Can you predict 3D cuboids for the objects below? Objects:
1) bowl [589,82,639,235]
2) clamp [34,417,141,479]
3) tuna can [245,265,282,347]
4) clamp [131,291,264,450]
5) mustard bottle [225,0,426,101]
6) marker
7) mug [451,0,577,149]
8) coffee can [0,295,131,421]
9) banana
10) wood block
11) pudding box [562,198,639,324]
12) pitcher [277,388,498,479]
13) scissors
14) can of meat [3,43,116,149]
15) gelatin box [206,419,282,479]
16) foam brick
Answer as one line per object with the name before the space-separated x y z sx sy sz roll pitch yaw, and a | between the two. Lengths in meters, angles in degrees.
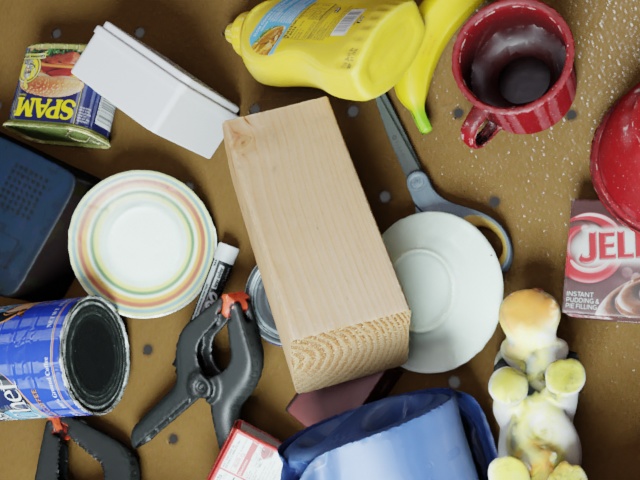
bowl | 0.276 -0.076 0.777 0.162 0.055 0.162 -9 58 15
clamp | -0.175 0.232 0.903 0.164 0.036 0.210 -23 59 -5
tuna can | -0.020 0.049 0.896 0.086 0.033 0.086 -4 78 20
clamp | -0.084 0.130 0.888 0.120 0.039 0.171 28 108 14
mustard bottle | -0.011 -0.169 0.904 0.192 0.058 0.096 16 59 41
marker | -0.100 0.061 0.931 0.020 0.020 0.121 20 88 22
mug | 0.151 -0.122 0.841 0.093 0.081 0.117 33 92 22
coffee can | -0.252 0.105 0.928 0.140 0.102 0.103 -7 77 22
banana | 0.117 -0.185 0.893 0.069 0.037 0.198 34 94 5
wood block | -0.006 0.001 0.832 0.090 0.090 0.206 -15 58 -7
pudding box | 0.243 0.017 0.804 0.114 0.039 0.090 3 79 20
pitcher | 0.077 0.232 0.762 0.149 0.145 0.243 -19 91 4
scissors | 0.101 -0.043 0.879 0.096 0.016 0.202 -11 77 19
can of meat | -0.236 -0.135 0.996 0.102 0.057 0.084 7 79 26
gelatin box | -0.045 0.197 0.857 0.089 0.030 0.073 27 97 -3
foam brick | 0.020 0.121 0.857 0.051 0.053 0.078 35 94 22
